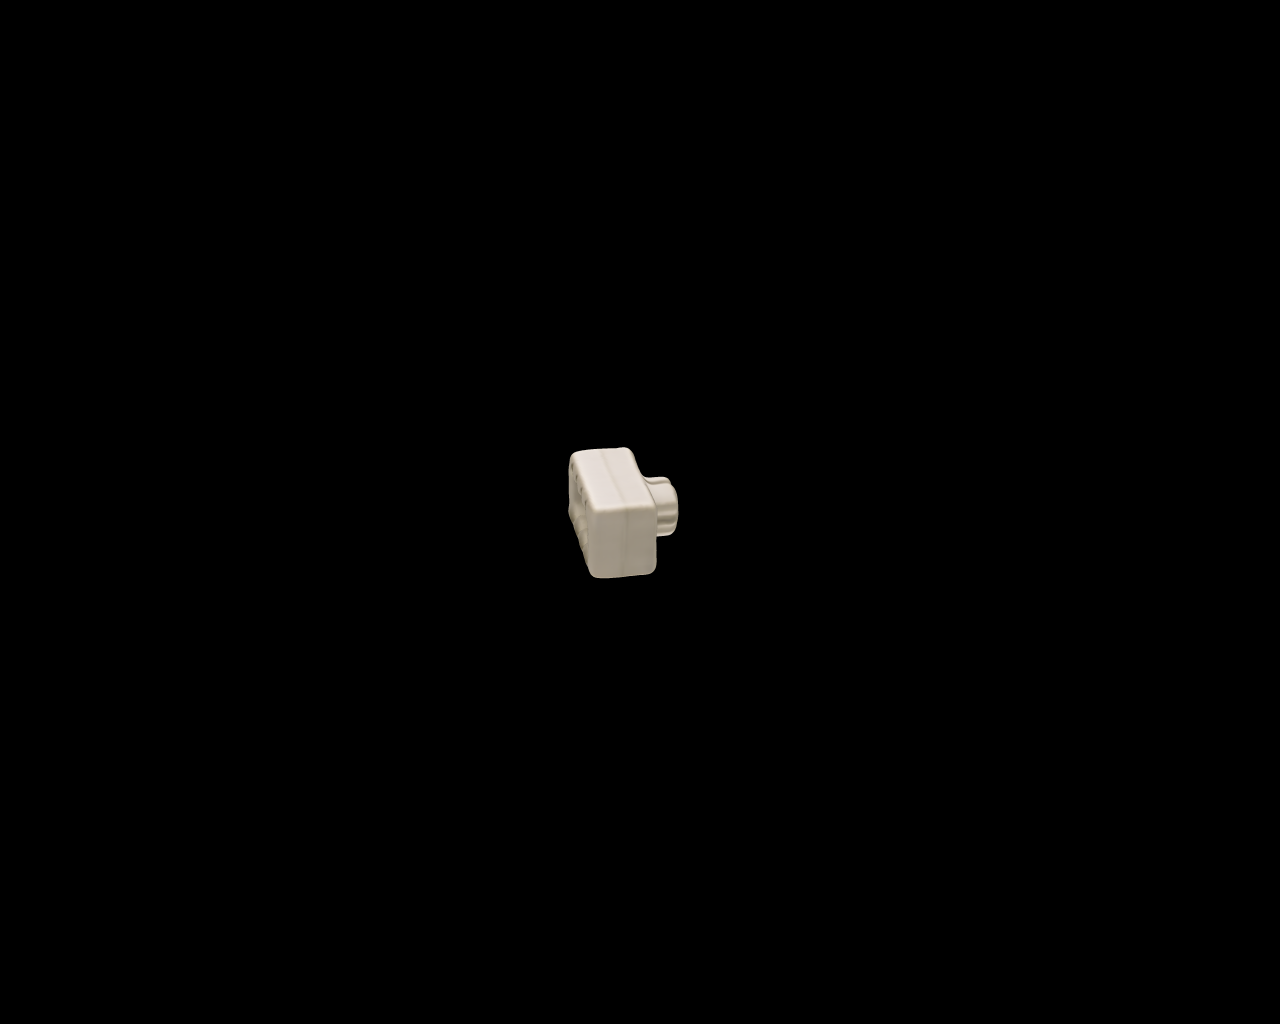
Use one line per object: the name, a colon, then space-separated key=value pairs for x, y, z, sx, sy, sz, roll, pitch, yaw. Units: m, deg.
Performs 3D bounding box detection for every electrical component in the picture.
electrical component: x=0.001 y=-0.003 z=0.650 sx=0.076 sy=0.047 sz=0.083 roll=-5 pitch=29 yaw=-10
